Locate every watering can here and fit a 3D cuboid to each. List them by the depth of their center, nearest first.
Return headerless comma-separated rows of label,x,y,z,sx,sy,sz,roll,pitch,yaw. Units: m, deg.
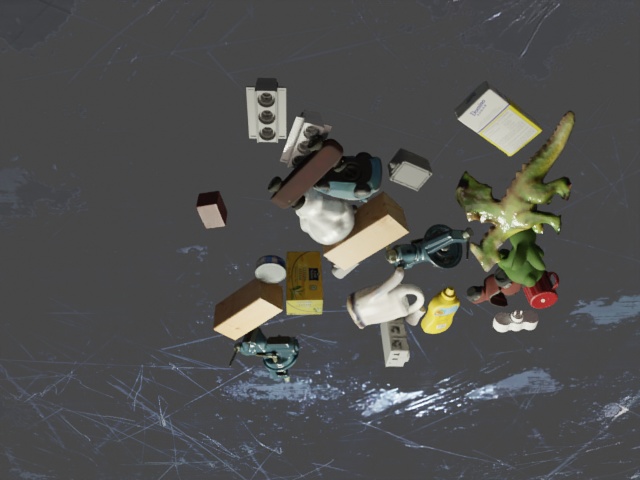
watering can,0.179,0.165,1.480,0.223,0.106,0.341,-18,150,12

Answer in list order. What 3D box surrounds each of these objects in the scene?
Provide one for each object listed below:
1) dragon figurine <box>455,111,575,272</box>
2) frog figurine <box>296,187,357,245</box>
dragon figurine,0.453,-0.112,1.241,0.243,0.124,0.403,3,112,6
frog figurine,0.004,-0.063,1.254,0.136,0.125,0.157,-13,150,37
